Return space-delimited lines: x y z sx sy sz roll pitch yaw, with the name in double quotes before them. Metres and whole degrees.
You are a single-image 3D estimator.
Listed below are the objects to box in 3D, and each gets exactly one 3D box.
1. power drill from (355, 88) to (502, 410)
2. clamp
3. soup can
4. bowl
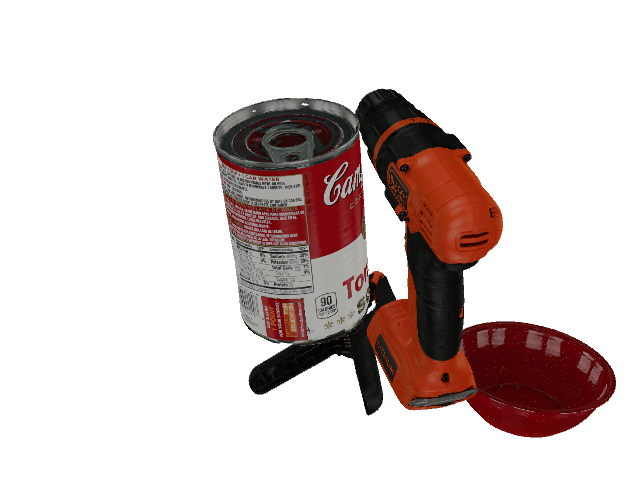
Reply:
"power drill" 0.064 0.007 0.733 0.057 0.188 0.184 -10 35 -11
"clamp" 0.030 0.089 0.930 0.120 0.039 0.171 18 45 29
"soup can" -0.012 -0.008 0.516 0.068 0.102 0.068 -4 32 2
"bowl" 0.198 0.141 1.029 0.162 0.055 0.162 4 26 -2
